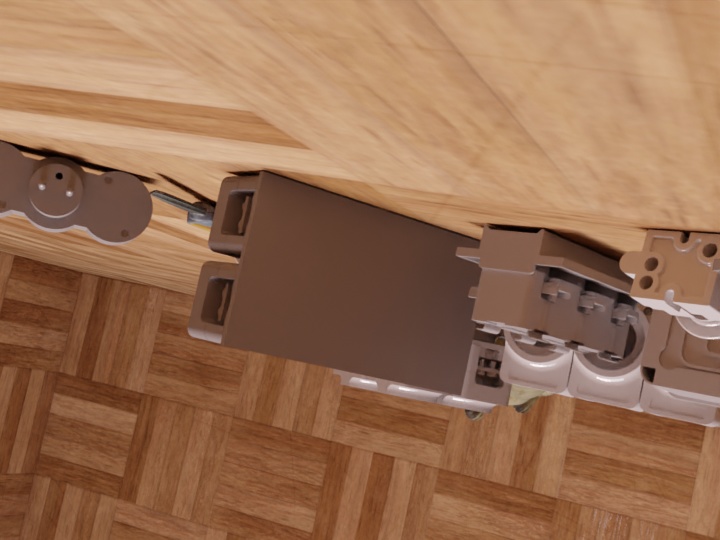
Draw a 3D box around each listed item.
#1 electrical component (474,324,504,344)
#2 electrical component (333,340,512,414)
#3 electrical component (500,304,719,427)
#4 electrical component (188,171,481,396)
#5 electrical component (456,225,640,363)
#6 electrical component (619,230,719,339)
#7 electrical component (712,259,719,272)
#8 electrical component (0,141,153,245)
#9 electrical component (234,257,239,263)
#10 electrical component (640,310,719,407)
[{"bbox_3d":[0.102,0.035,0.985,0.089,0.055,0.050,13,175,-7],"label":"electrical component"},{"bbox_3d":[0.055,0.091,1.011,0.105,0.060,0.186,13,174,-20],"label":"electrical component"},{"bbox_3d":[0.184,0.051,0.761,0.150,0.089,0.062,10,175,25],"label":"electrical component"},{"bbox_3d":[-0.011,0.012,0.707,0.186,0.105,0.060,16,174,-34],"label":"electrical component"},{"bbox_3d":[0.125,0.018,0.678,0.079,0.063,0.121,8,173,45],"label":"electrical component"},{"bbox_3d":[0.176,0.008,0.552,0.066,0.048,0.055,7,165,46],"label":"electrical component"},{"bbox_3d":[0.230,0.023,0.480,0.121,0.063,0.079,13,175,-14],"label":"electrical component"},{"bbox_3d":[-0.217,-0.055,0.765,0.138,0.052,0.074,14,175,-15],"label":"electrical component"},{"bbox_3d":[-0.064,-0.021,0.828,0.055,0.048,0.066,6,179,-34],"label":"electrical component"},{"bbox_3d":[0.234,0.044,0.636,0.113,0.078,0.057,8,171,42],"label":"electrical component"}]
